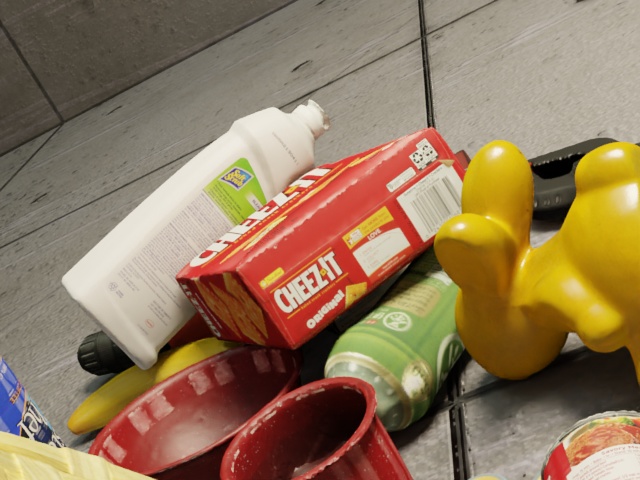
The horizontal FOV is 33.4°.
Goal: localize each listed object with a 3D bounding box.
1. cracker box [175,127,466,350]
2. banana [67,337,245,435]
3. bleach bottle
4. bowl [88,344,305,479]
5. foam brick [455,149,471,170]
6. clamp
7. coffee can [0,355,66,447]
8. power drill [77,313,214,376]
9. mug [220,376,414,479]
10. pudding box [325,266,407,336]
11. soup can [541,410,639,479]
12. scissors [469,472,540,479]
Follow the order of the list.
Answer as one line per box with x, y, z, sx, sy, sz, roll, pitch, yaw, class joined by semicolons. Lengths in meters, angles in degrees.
-0.005;0.001;0.759;0.164;0.072;0.214;-37;9;-16;cracker box
-0.123;0.115;0.872;0.198;0.037;0.069;-18;20;30;banana
-0.086;-0.016;0.874;0.250;0.102;0.068;-43;29;-8;bleach bottle
-0.073;0.132;0.716;0.162;0.055;0.162;-24;14;6;bowl
0.108;-0.021;0.820;0.051;0.078;0.053;-28;17;7;foam brick
0.219;-0.051;0.796;0.164;0.036;0.210;-33;17;-14;clamp
-0.244;0.159;0.779;0.103;0.140;0.103;-26;19;10;coffee can
-0.124;0.052;1.006;0.185;0.057;0.187;-16;26;26;power drill
-0.004;0.140;0.571;0.117;0.081;0.093;-31;19;-5;mug
0.030;0.026;0.874;0.113;0.039;0.090;-37;21;-18;pudding box
0.131;0.126;0.434;0.068;0.068;0.102;-25;20;13;soup can
0.063;0.171;0.498;0.201;0.016;0.096;-42;21;-31;scissors
